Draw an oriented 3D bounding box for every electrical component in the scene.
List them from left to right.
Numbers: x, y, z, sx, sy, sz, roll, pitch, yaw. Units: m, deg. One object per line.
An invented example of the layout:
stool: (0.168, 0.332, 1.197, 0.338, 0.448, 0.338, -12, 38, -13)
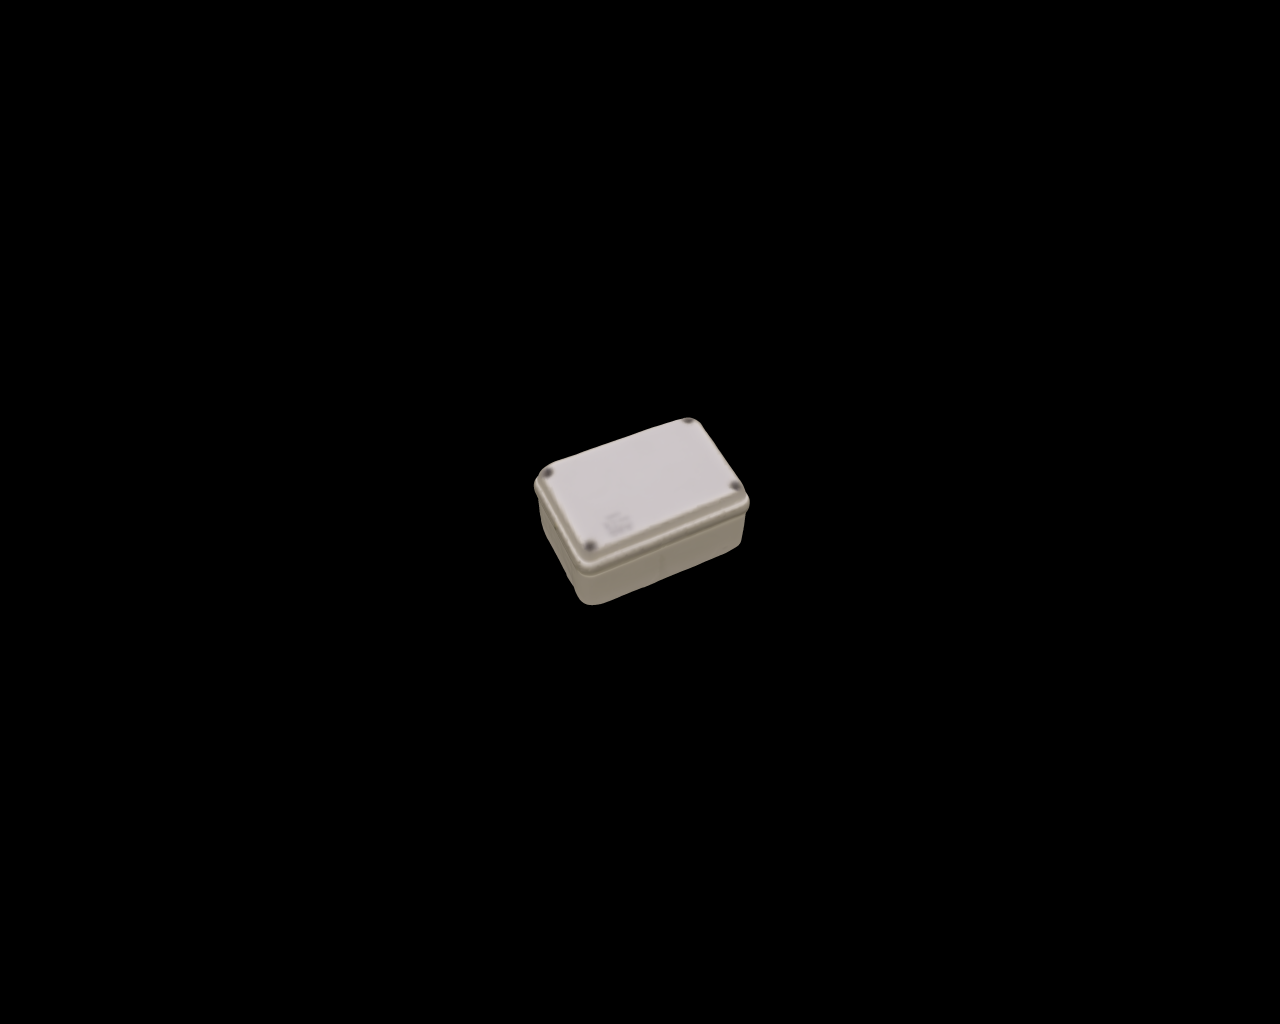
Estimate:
electrical component: (0.001, -0.003, 0.650, 0.113, 0.078, 0.057, -21, -34, -15)
